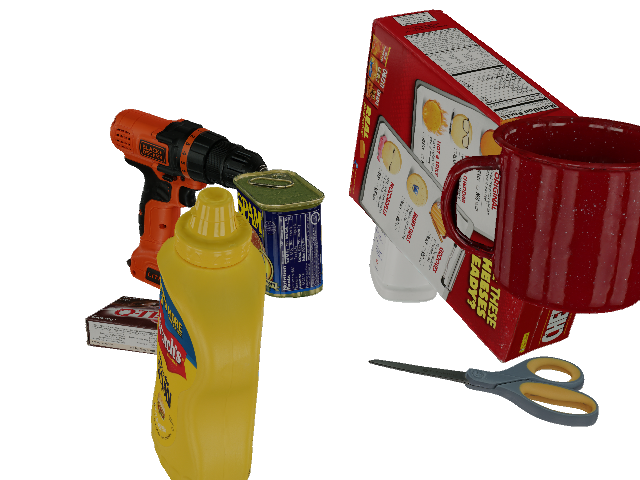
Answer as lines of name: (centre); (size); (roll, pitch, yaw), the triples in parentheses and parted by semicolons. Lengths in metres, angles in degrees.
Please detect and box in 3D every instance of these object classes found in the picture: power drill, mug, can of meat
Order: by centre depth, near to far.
mug: (0.121, -0.014, 0.554); (0.117, 0.081, 0.093); (3, 21, 4)
can of meat: (-0.035, -0.006, 0.903); (0.057, 0.084, 0.102); (-9, 21, -19)
power drill: (-0.135, -0.032, 1.098); (0.185, 0.188, 0.057); (22, 33, 28)

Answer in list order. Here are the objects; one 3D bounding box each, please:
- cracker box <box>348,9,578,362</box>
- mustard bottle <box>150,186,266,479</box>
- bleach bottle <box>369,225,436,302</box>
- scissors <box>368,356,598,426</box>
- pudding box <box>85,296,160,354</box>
cracker box: (0.110, -0.046, 0.772); (0.072, 0.164, 0.214); (-16, 44, -27)
mustard bottle: (-0.064, 0.053, 0.609); (0.058, 0.192, 0.096); (-6, 39, -18)
bleach bottle: (0.098, -0.068, 1.115); (0.068, 0.251, 0.102); (1, 26, -8)
scissors: (0.152, 0.118, 0.961); (0.202, 0.016, 0.096); (17, 29, 16)
pudding box: (-0.205, 0.100, 1.255); (0.114, 0.039, 0.090); (3, 14, 18)
